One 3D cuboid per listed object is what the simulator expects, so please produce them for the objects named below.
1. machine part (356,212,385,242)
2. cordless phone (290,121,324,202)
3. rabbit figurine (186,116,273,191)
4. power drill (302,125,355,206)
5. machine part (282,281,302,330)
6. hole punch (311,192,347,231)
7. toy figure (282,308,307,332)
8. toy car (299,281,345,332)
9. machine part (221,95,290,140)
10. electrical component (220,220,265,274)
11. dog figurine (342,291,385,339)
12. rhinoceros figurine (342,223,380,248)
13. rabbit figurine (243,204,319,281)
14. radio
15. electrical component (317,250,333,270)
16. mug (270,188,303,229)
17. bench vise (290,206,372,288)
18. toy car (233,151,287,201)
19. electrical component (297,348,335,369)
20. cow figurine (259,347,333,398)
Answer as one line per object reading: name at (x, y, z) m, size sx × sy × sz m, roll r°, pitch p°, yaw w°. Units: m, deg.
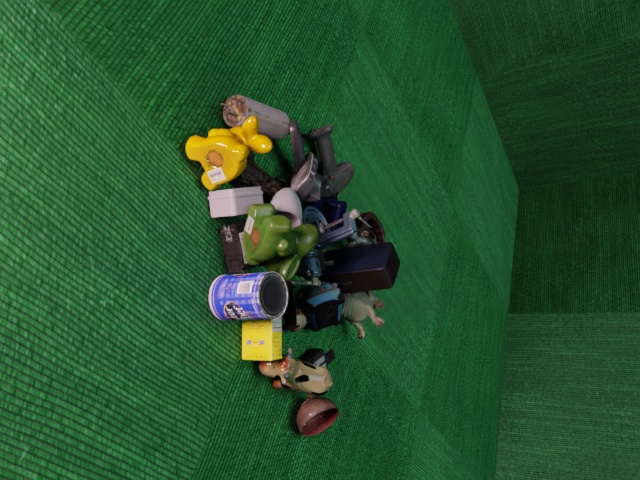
machine part at (0.153, 0.000, 1.735) m, size 0.179 × 0.056 × 0.179 m, roll 17°, pitch 69°, yaw -54°
cordless phone at (-0.051, -0.197, 1.367) m, size 0.147 × 0.089 × 0.184 m, roll -81°, pitch 164°, yaw -50°
rabbit figurine at (-0.191, -0.210, 1.178) m, size 0.121 × 0.162 × 0.173 m, roll 57°, pitch 23°, yaw -16°
power drill at (0.009, -0.212, 1.527) m, size 0.232 × 0.086 × 0.207 m, roll -35°, pitch 110°, yaw -45°
machine part at (-0.078, 0.141, 1.261) m, size 0.039 × 0.084 × 0.139 m, roll -6°, pitch 82°, yaw -31°
hole punch at (0.030, -0.055, 1.483) m, size 0.116 × 0.092 × 0.142 m, roll -11°, pitch 124°, yaw -55°
toy figure at (-0.077, 0.201, 1.349) m, size 0.064 × 0.058 × 0.154 m, roll -52°, pitch 147°, yaw 14°
toy car at (0.004, 0.164, 1.431) m, size 0.161 × 0.109 × 0.103 m, roll 82°, pitch -13°, yaw -47°
machine part at (-0.150, -0.294, 1.300) m, size 0.243 × 0.079 × 0.079 m, roll 2°, pitch 83°, yaw -56°
electrical component at (-0.164, 0.010, 1.244) m, size 0.134 × 0.058 × 0.114 m, roll -18°, pitch 102°, yaw -57°
dog figurine at (0.088, 0.176, 1.581) m, size 0.190 × 0.121 × 0.172 m, roll 40°, pitch 17°, yaw -26°
rhinoceros figurine at (0.106, -0.016, 1.590) m, size 0.190 × 0.073 × 0.112 m, roll 37°, pitch 12°, yaw -23°
rabbit figurine at (-0.075, 0.009, 1.193) m, size 0.170 × 0.121 × 0.159 m, roll 4°, pitch 104°, yaw -37°
radio at (0.100, 0.079, 1.484) m, size 0.073 × 0.230 × 0.131 m, roll 66°, pitch 32°, yaw -26°
electrical component at (-0.010, 0.053, 1.460) m, size 0.094 × 0.021 × 0.063 m, roll -9°, pitch 94°, yaw -15°
mug at (-0.074, -0.068, 1.289) m, size 0.109 × 0.081 × 0.107 m, roll 40°, pitch 34°, yaw -33°
bench vise at (0.004, -0.001, 1.357) m, size 0.128 × 0.241 × 0.224 m, roll 28°, pitch 46°, yaw -46°
toy car at (-0.139, -0.141, 1.316) m, size 0.202 × 0.053 × 0.089 m, roll 36°, pitch 53°, yaw -48°
electrical component at (-0.009, 0.326, 1.437) m, size 0.119 × 0.048 × 0.074 m, roll -32°, pitch 111°, yaw -55°
cow figurine at (-0.057, 0.321, 1.287) m, size 0.195 × 0.127 × 0.085 m, roll 25°, pitch 58°, yaw -24°
